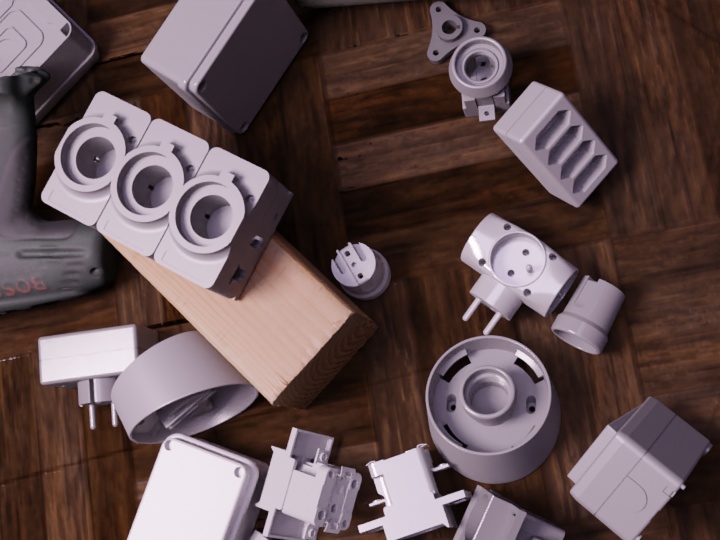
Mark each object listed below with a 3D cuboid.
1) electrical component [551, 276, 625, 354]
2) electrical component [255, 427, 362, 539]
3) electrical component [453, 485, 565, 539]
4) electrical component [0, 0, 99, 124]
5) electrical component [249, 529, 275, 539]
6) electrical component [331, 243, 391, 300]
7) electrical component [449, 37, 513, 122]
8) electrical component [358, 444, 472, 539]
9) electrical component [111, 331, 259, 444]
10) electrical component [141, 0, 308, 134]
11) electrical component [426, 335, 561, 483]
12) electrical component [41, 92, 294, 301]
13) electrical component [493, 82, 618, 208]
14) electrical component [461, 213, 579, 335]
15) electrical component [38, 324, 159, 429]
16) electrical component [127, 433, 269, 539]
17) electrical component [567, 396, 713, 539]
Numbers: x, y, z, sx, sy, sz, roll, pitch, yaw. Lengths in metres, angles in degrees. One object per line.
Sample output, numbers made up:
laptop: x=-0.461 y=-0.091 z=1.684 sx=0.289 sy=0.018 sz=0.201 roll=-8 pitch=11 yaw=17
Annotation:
electrical component: x=0.168 y=0.032 z=0.785 sx=0.040 sy=0.040 sz=0.046 roll=27 pitch=80 yaw=16
electrical component: x=-0.036 y=0.161 z=0.790 sx=0.064 sy=0.042 sz=0.081 roll=8 pitch=80 yaw=42
electrical component: x=0.090 y=0.222 z=0.750 sx=0.063 sy=0.079 sz=0.121 roll=25 pitch=85 yaw=-6
electrical component: x=-0.290 y=-0.177 z=0.920 sx=0.113 sy=0.057 sz=0.078 roll=-46 pitch=73 yaw=1
electrical component: x=-0.065 y=0.233 z=0.794 sx=0.066 sy=0.048 sz=0.055 roll=29 pitch=79 yaw=16
electrical component: x=0.000 y=0.000 z=0.825 sx=0.040 sy=0.046 sz=0.040 roll=-3 pitch=78 yaw=12
electrical component: x=0.095 y=-0.149 z=0.828 sx=0.048 sy=0.055 sz=0.066 roll=-5 pitch=78 yaw=12
electrical component: x=0.037 y=0.164 z=0.787 sx=0.081 sy=0.042 sz=0.063 roll=-21 pitch=72 yaw=7
electrical component: x=-0.134 y=0.094 z=0.811 sx=0.099 sy=0.099 sz=0.064 roll=-40 pitch=67 yaw=3
electrical component: x=-0.104 y=-0.178 z=0.852 sx=0.056 sy=0.109 sz=0.108 roll=32 pitch=87 yaw=19
electrical component: x=0.096 y=0.100 z=0.787 sx=0.099 sy=0.064 sz=0.099 roll=-5 pitch=64 yaw=11
electrical component: x=-0.139 y=-0.054 z=0.764 sx=0.150 sy=0.062 sz=0.089 roll=27 pitch=87 yaw=17
electrical component: x=0.136 y=-0.099 z=0.805 sx=0.047 sy=0.083 sz=0.076 roll=-49 pitch=35 yaw=0
electrical component: x=0.108 y=0.011 z=0.799 sx=0.077 sy=0.044 sz=0.079 roll=35 pitch=88 yaw=17
electrical component: x=-0.205 y=0.088 z=0.854 sx=0.083 sy=0.047 sz=0.075 roll=-8 pitch=79 yaw=11
electrical component: x=-0.124 y=0.187 z=0.810 sx=0.078 sy=0.057 sz=0.113 roll=18 pitch=83 yaw=15
electrical component: x=0.192 y=0.130 z=0.735 sx=0.061 sy=0.096 sz=0.061 roll=40 pitch=119 yaw=17
